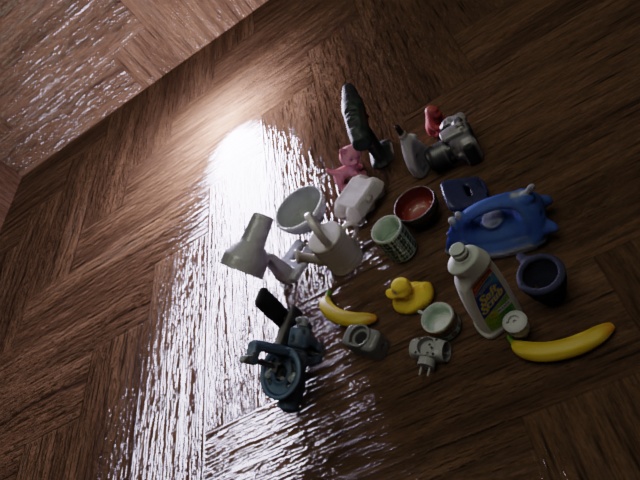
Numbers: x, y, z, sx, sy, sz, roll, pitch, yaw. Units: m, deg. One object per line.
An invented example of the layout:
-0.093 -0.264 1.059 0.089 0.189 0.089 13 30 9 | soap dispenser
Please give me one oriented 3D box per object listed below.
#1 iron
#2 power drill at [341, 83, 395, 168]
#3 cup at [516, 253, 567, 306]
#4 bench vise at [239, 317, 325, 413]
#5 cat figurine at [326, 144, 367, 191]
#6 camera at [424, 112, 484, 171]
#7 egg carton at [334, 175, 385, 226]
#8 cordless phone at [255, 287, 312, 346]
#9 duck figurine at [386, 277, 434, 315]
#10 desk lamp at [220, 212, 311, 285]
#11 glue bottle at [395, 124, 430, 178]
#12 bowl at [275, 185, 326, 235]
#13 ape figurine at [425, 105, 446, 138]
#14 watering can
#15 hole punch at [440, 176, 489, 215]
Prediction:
0.369 -0.041 1.244 0.257 0.142 0.118 -19 46 27 | iron
0.129 -0.313 1.631 0.075 0.209 0.229 -25 43 21 | power drill
0.433 0.080 1.120 0.091 0.095 0.117 -40 40 4 | cup
-0.096 0.261 1.304 0.121 0.220 0.207 -18 46 28 | bench vise
0.076 -0.224 1.669 0.127 0.118 0.067 -35 40 10 | cat figurine
0.335 -0.252 1.490 0.136 0.101 0.143 -27 42 19 | camera
0.109 -0.111 1.580 0.107 0.070 0.150 19 69 47 | egg carton
-0.115 0.210 1.393 0.093 0.186 0.147 -8 51 35 | cordless phone
0.198 0.115 1.292 0.104 0.086 0.077 -24 43 22 | duck figurine
-0.143 0.035 1.548 0.117 0.214 0.203 17 68 47 | desk lamp
0.240 -0.243 1.504 0.037 0.174 0.078 15 66 46 | glue bottle
-0.044 -0.075 1.672 0.167 0.075 0.167 -22 44 24 | bowl
0.320 -0.333 1.581 0.076 0.092 0.078 -9 50 34 | ape figurine
0.014 0.007 1.457 0.173 0.195 0.100 -50 40 -7 | watering can
0.348 -0.103 1.356 0.101 0.091 0.108 -27 42 19 | hole punch
